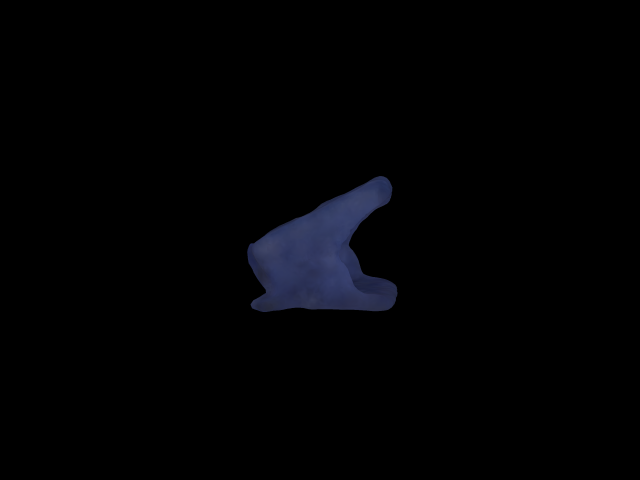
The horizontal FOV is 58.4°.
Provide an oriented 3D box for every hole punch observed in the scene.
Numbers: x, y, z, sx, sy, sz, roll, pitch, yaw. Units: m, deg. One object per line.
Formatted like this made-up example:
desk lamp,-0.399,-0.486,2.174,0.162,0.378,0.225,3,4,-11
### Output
hole punch,0.004,0.001,0.400,0.101,0.091,0.109,0,4,7
